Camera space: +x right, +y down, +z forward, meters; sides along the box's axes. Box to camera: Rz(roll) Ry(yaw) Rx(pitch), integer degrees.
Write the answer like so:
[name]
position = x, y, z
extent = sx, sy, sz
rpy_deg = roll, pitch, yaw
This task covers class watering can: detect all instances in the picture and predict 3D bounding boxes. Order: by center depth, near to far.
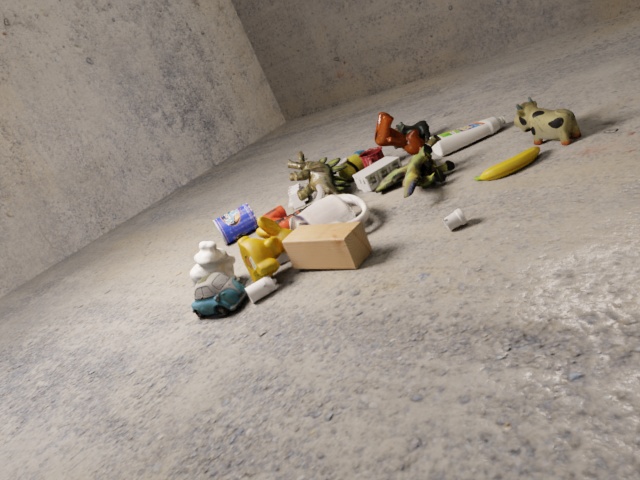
[watering can]
position = 0.005, -0.078, 1.553
extent = 0.226, 0.102, 0.351
rpy_deg = -31, 28, -16

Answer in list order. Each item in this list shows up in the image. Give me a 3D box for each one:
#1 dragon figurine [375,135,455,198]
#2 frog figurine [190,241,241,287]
[dragon figurine]
position = 0.275, -0.196, 1.616
extent = 0.239, 0.122, 0.417
rpy_deg = -29, 9, 46
[frog figurine]
position = -0.312, 0.074, 1.473
extent = 0.137, 0.157, 0.124
rpy_deg = -23, 17, 4
